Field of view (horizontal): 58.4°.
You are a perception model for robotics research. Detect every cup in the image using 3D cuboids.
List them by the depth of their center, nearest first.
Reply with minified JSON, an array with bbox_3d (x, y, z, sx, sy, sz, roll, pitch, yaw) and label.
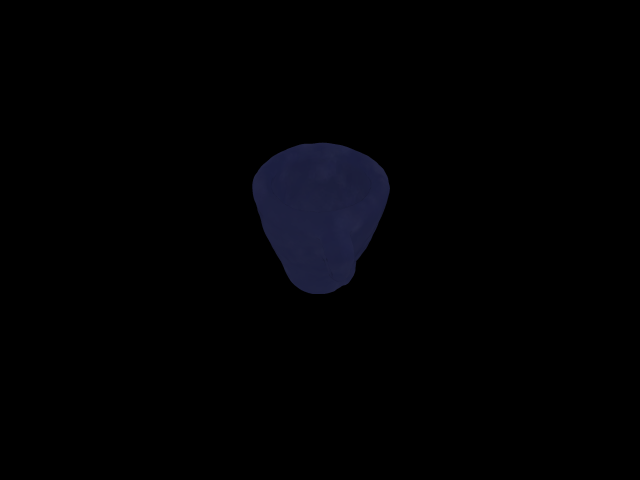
[{"bbox_3d":[0.004,0.001,0.400,0.092,0.095,0.117,-8,43,-8],"label":"cup"}]
